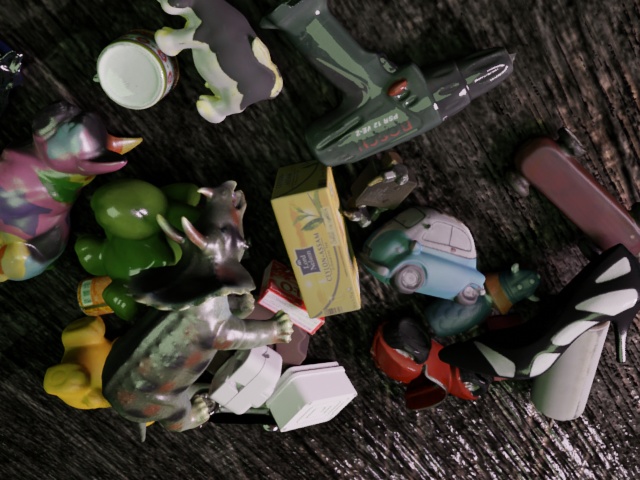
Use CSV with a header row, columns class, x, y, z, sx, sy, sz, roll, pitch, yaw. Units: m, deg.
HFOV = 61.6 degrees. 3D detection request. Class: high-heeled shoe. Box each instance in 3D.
class,x,y,z,sx,sy,sz,roll,pitch,yaw
high-heeled shoe,0.263,0.086,0.659,0.249,0.086,0.145,-7,95,19

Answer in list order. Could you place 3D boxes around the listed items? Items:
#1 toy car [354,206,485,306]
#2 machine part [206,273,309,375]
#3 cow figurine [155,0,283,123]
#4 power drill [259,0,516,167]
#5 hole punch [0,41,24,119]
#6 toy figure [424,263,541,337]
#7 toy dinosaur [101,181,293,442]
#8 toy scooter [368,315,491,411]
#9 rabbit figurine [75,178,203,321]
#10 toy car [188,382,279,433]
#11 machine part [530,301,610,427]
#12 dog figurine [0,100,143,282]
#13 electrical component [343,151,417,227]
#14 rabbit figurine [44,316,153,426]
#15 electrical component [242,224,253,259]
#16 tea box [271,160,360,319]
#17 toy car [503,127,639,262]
class,x,y,z,sx,sy,sz,roll,pitch,yaw
toy car,0.132,0.012,0.656,0.162,0.109,0.102,14,102,-16
machine part,-0.103,0.133,0.758,0.179,0.056,0.179,1,119,1
cow figurine,-0.108,-0.208,0.535,0.098,0.068,0.167,-6,124,38
power drill,0.056,-0.194,0.557,0.232,0.086,0.207,-31,122,21
hole punch,-0.399,-0.182,0.581,0.115,0.092,0.142,21,120,-43
toy figure,0.215,0.077,0.714,0.154,0.058,0.064,-28,123,11
toy dinosaur,-0.176,0.129,0.615,0.192,0.131,0.404,18,116,-46
toy scooter,0.137,0.189,0.772,0.184,0.075,0.135,32,132,-11
rabbit figurine,-0.199,-0.005,0.622,0.159,0.121,0.170,-21,153,-21
toy car,-0.122,0.251,0.809,0.202,0.056,0.073,9,143,-19
machine part,0.344,0.164,0.747,0.079,0.079,0.242,-2,120,3
dog figurine,-0.308,-0.056,0.629,0.219,0.108,0.191,-14,118,7
electrical component,0.070,-0.055,0.630,0.078,0.045,0.102,15,136,-33
rabbit figurine,-0.271,0.191,0.762,0.173,0.122,0.162,-13,123,5
electrical component,-0.120,0.006,0.704,0.063,0.021,0.093,-6,119,5
tea box,-0.001,-0.002,0.652,0.068,0.098,0.169,-13,117,8
toy car,0.311,-0.049,0.638,0.202,0.053,0.089,37,120,-14
